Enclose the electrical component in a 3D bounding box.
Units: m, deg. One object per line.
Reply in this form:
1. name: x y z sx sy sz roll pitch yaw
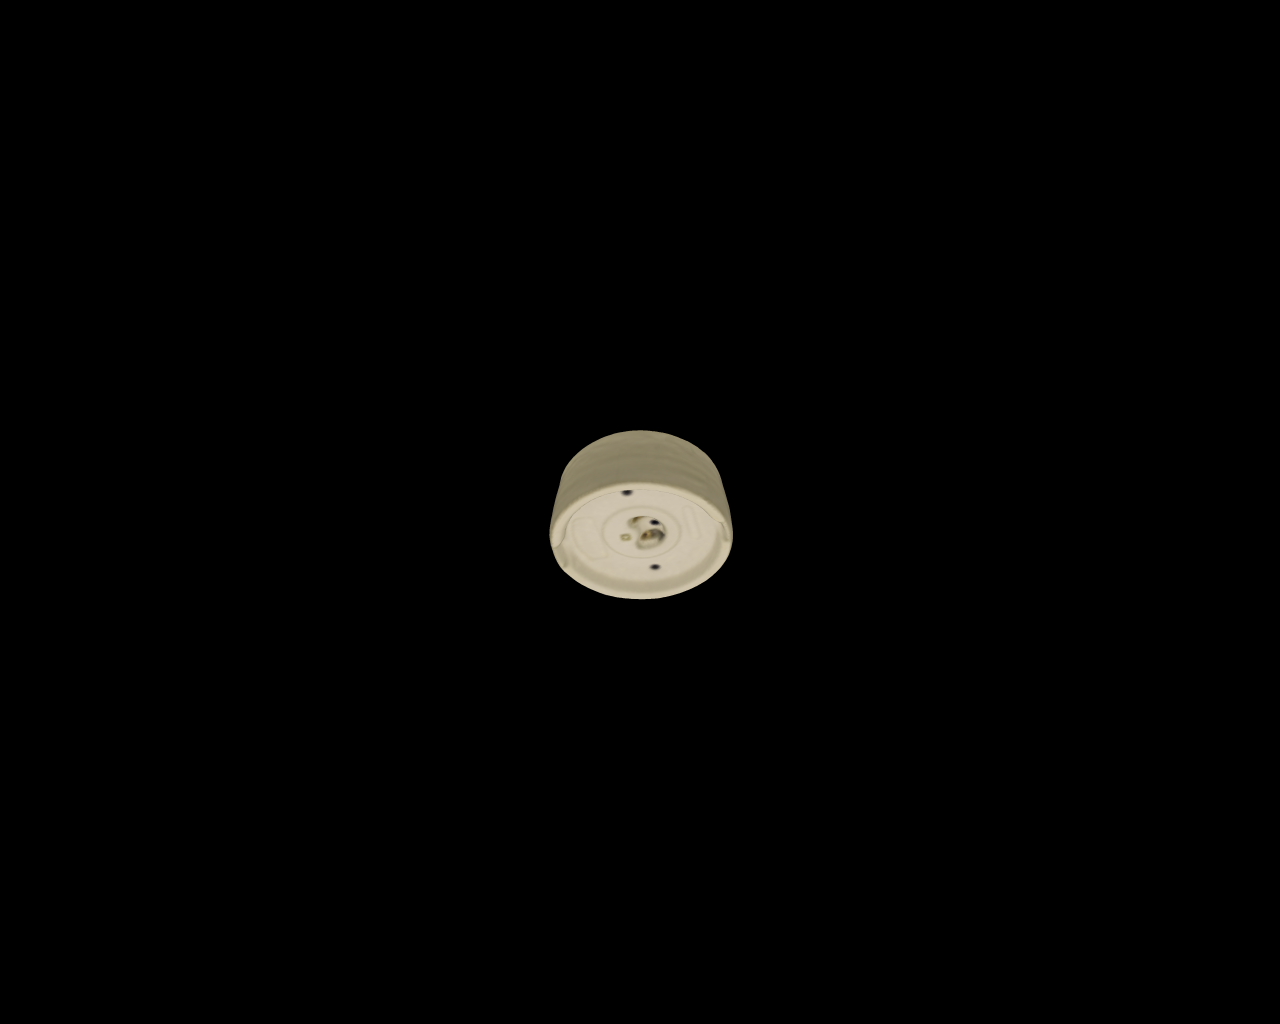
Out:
1. electrical component: 0.001 -0.003 0.650 0.108 0.060 0.108 0 -42 0
